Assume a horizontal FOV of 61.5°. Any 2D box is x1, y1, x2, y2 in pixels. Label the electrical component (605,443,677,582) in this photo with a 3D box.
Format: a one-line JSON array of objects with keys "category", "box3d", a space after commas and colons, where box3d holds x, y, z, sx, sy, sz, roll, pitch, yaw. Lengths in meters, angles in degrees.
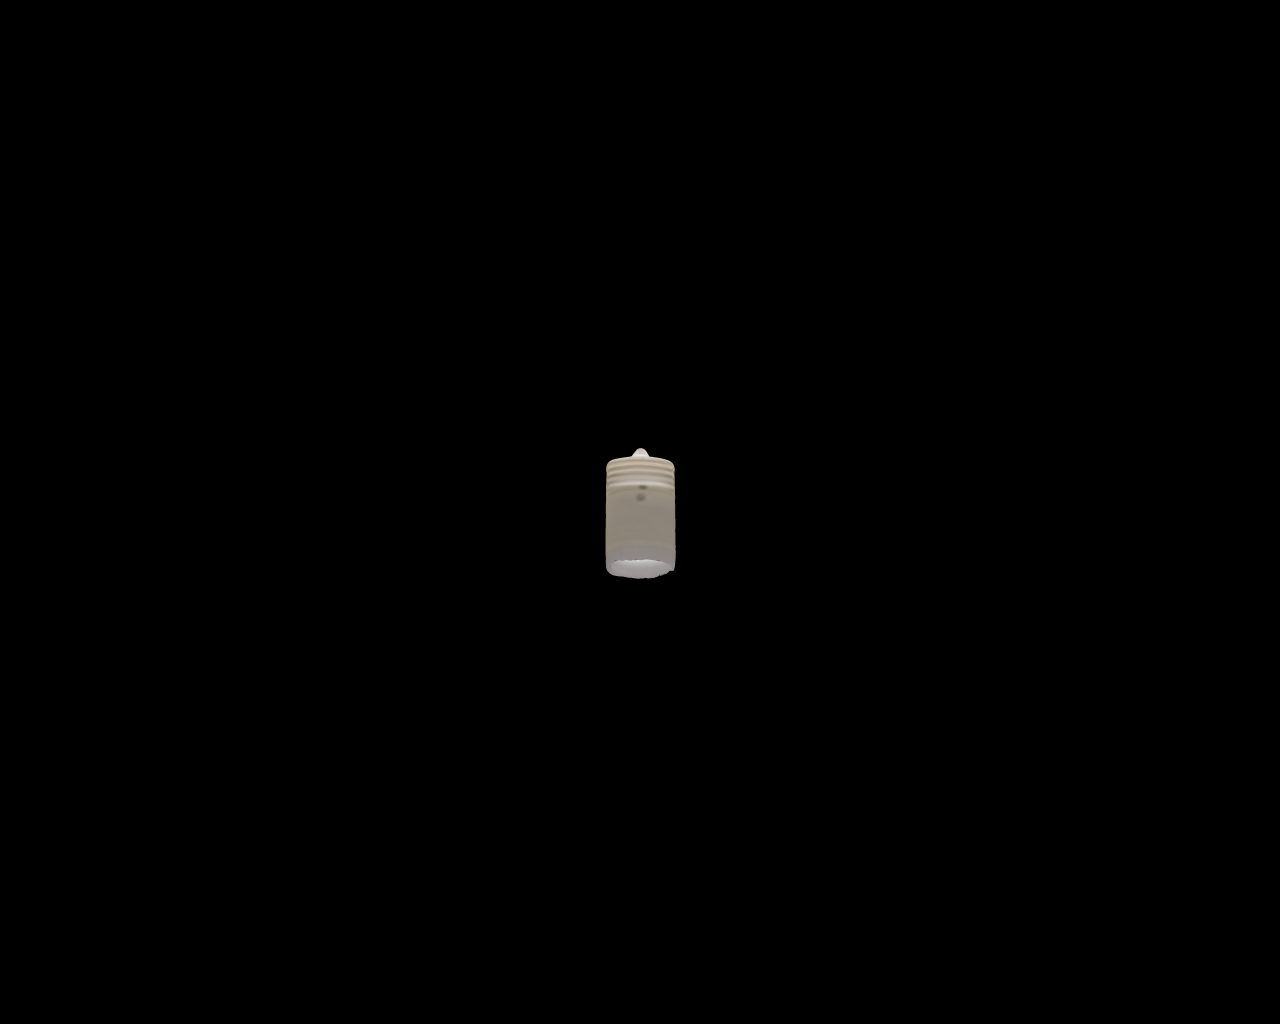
[{"category": "electrical component", "box3d": [0.001, -0.003, 0.650, 0.043, 0.081, 0.043, 0, -20, 0]}]
